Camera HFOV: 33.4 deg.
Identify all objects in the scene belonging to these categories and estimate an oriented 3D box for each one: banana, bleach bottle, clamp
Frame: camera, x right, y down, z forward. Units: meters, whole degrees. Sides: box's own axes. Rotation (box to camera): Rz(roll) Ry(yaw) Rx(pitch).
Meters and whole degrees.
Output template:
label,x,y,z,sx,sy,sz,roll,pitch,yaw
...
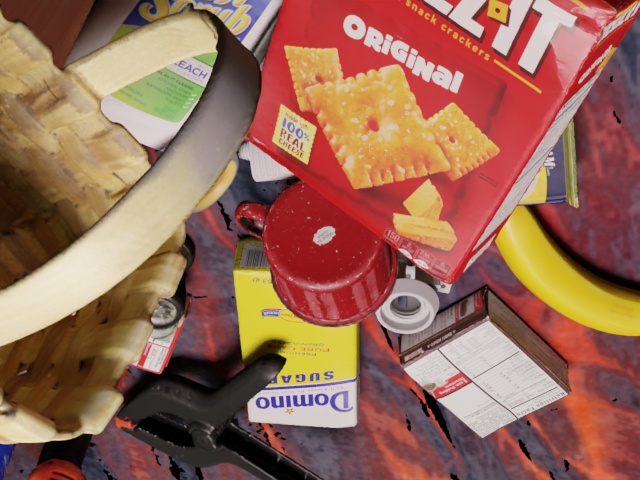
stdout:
label,x,y,z,sx,sy,sz,roll,pitch,yaw
banana,0.191,0.025,0.777,0.197,0.070,0.037,25,22,-16
bleach bottle,-0.061,-0.166,0.623,0.102,0.068,0.251,27,-53,-20
clamp,-0.086,0.145,0.871,0.210,0.164,0.036,8,39,29

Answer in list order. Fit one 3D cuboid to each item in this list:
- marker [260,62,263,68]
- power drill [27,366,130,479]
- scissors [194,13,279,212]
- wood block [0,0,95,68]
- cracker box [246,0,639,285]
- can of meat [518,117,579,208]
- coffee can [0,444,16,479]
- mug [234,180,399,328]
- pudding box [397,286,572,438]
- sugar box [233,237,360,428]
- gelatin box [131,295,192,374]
label,x,y,z,sx,sy,sz,roll,pitch,yaw
marker,0.000,-0.139,0.666,0.121,0.020,0.020,-39,-24,33
power drill,-0.217,0.190,0.869,0.057,0.185,0.187,24,38,-15
scissors,-0.053,-0.077,0.675,0.202,0.016,0.096,-48,-18,19
wood block,-0.185,-0.118,0.584,0.090,0.206,0.090,32,-53,-20
cracker box,0.058,-0.098,0.583,0.164,0.214,0.072,37,49,12
can of meat,0.122,-0.068,0.688,0.084,0.102,0.057,-4,40,13
coffee can,-0.296,0.149,0.873,0.103,0.103,0.140,0,41,7
mug,-0.005,0.001,0.726,0.117,0.093,0.081,25,-13,13
pudding box,0.130,0.099,0.844,0.090,0.039,0.113,-34,-59,27
sugar box,-0.015,0.077,0.838,0.093,0.176,0.048,2,40,6
gelatin box,-0.155,0.063,0.854,0.089,0.073,0.030,19,39,-10
